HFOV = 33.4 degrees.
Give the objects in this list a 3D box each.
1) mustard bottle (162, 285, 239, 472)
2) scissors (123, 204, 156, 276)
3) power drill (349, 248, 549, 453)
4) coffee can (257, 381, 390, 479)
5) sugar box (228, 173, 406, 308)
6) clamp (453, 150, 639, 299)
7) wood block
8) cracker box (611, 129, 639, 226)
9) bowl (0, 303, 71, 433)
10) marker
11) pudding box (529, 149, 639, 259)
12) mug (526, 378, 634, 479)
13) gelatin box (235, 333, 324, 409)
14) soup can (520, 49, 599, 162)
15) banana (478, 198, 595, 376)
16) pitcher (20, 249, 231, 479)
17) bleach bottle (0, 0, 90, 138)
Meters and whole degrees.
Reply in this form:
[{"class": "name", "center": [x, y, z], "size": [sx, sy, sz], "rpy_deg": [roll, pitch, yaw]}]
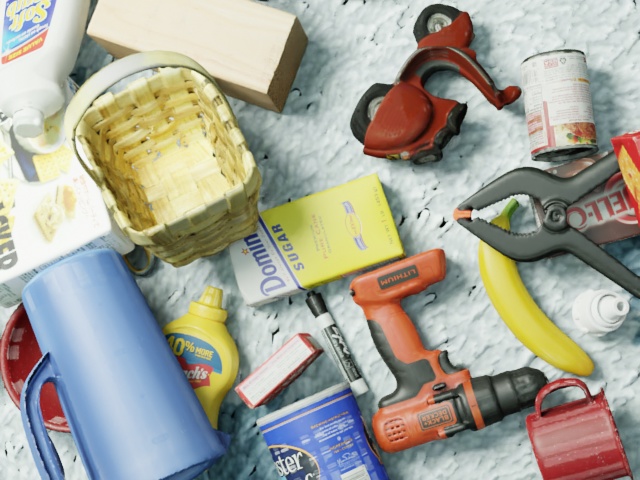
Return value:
[{"class": "mustard bottle", "center": [-0.138, 0.142, 1.124], "size": [0.096, 0.058, 0.191], "rpy_deg": [16, 87, 15]}, {"class": "scissors", "center": [-0.193, -0.062, 1.175], "size": [0.096, 0.016, 0.202], "rpy_deg": [-9, 83, 6]}, {"class": "power drill", "center": [0.121, 0.107, 1.088], "size": [0.184, 0.057, 0.188], "rpy_deg": [-19, 81, 6]}, {"class": "coffee can", "center": [0.010, 0.226, 1.070], "size": [0.103, 0.102, 0.140], "rpy_deg": [-24, 82, 5]}, {"class": "sugar box", "center": [-0.007, 0.002, 1.124], "size": [0.176, 0.048, 0.093], "rpy_deg": [-19, 81, 5]}, {"class": "clamp", "center": [0.238, -0.015, 1.052], "size": [0.210, 0.036, 0.164], "rpy_deg": [-6, 90, 10]}, {"class": "wood block", "center": [-0.128, -0.218, 1.143], "size": [0.206, 0.090, 0.090], "rpy_deg": [20, 87, 11]}, {"class": "cracker box", "center": [0.387, -0.023, 0.993], "size": [0.164, 0.072, 0.214], "rpy_deg": [-20, 96, -2]}, {"class": "bowl", "center": [-0.258, 0.124, 1.146], "size": [0.162, 0.055, 0.162], "rpy_deg": [-1, 84, 9]}, {"class": "marker", "center": [0.016, 0.108, 1.123], "size": [0.020, 0.020, 0.121], "rpy_deg": [-28, 81, 5]}, {"class": "pudding box", "center": [0.274, -0.037, 1.088], "size": [0.113, 0.039, 0.090], "rpy_deg": [-16, 83, 7]}, {"class": "mug", "center": [0.247, 0.189, 1.040], "size": [0.081, 0.093, 0.117], "rpy_deg": [-19, 107, 11]}, {"class": "gelatin box", "center": [-0.040, 0.135, 1.102], "size": [0.089, 0.073, 0.030], "rpy_deg": [-43, 81, 2]}, {"class": "soup can", "center": [0.243, -0.136, 1.088], "size": [0.068, 0.068, 0.102], "rpy_deg": [-7, 83, 8]}, {"class": "banana", "center": [0.210, 0.057, 1.089], "size": [0.069, 0.037, 0.198], "rpy_deg": [-24, 81, 6]}, {"class": "pitcher", "center": [-0.206, 0.138, 1.036], "size": [0.145, 0.149, 0.243], "rpy_deg": [-30, 76, 9]}, {"class": "bleach bottle", "center": [-0.292, -0.220, 1.135], "size": [0.103, 0.068, 0.251], "rpy_deg": [-10, 60, 11]}]
